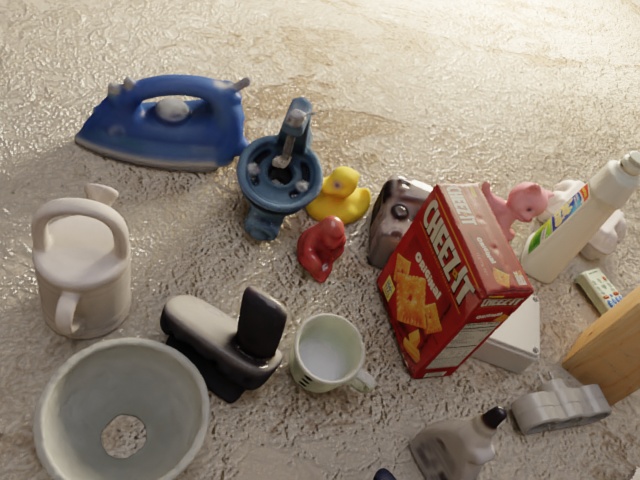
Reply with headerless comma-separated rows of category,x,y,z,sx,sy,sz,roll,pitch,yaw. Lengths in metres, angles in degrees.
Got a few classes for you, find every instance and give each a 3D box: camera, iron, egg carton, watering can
camera,0.152,-0.027,0.874,0.137,0.101,0.143,16,49,-6
iron,-0.225,-0.189,0.844,0.259,0.141,0.118,-2,53,-21
egg carton,0.464,-0.038,1.014,0.150,0.069,0.107,42,51,16
watering can,-0.262,0.014,0.632,0.101,0.194,0.172,-9,56,-25

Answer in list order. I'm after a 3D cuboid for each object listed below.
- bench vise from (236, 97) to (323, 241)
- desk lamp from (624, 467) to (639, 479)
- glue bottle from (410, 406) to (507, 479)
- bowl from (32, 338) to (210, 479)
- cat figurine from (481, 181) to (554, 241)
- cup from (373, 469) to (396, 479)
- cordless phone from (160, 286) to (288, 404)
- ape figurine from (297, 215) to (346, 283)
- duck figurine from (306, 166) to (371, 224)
bench vise,-0.054,-0.133,0.808,0.122,0.219,0.207,5,51,-15
desk lamp,0.319,0.348,0.556,0.118,0.213,0.203,-30,67,-35
glue bottle,0.158,0.222,0.627,0.037,0.173,0.078,-13,58,-28
bowl,-0.201,0.190,0.592,0.168,0.074,0.167,10,50,-12
cat figurine,0.318,-0.064,0.951,0.128,0.117,0.067,17,49,-5
cup,0.078,0.302,0.587,0.092,0.095,0.117,-16,59,-29
cordless phone,-0.102,0.087,0.636,0.147,0.185,0.094,29,49,5
ape figurine,0.007,0.003,0.805,0.078,0.092,0.076,-17,60,-30
duck figurine,0.035,-0.076,0.882,0.105,0.086,0.077,-2,53,-21
